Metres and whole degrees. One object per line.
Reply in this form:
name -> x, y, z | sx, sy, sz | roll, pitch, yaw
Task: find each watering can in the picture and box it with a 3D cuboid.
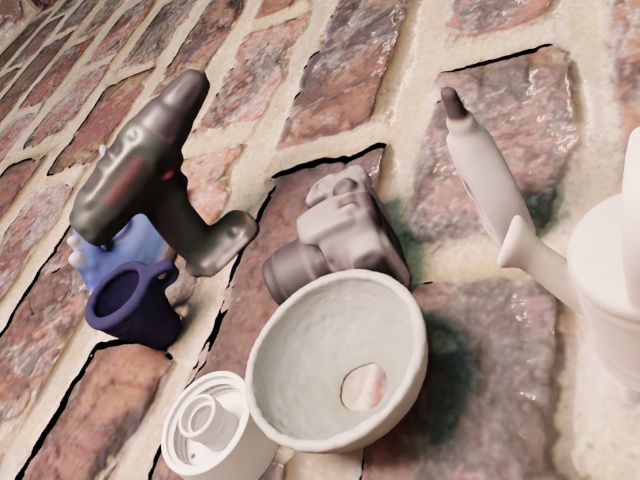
watering can -> 0.202, 0.015, 0.360 | 0.172, 0.195, 0.101 | -16, 44, 24

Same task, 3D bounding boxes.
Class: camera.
camera -> 0.005, 0.002, 0.591 | 0.136, 0.101, 0.143 | -27, 41, 13

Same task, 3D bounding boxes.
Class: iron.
iron -> -0.280, -0.009, 0.779 | 0.118, 0.142, 0.258 | -19, 44, 22

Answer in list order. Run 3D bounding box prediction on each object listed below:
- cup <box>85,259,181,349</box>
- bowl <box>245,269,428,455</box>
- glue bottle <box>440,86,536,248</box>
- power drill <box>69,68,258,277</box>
cup -> -0.199, 0.078, 0.673 | 0.117, 0.095, 0.091 | -34, 40, 5
bowl -> 0.024, 0.112, 0.494 | 0.167, 0.075, 0.167 | -20, 43, 20
glue bottle -> 0.139, -0.066, 0.501 | 0.037, 0.174, 0.078 | -32, 40, 7
power drill -> -0.172, -0.060, 0.695 | 0.230, 0.209, 0.075 | -44, 40, -8
